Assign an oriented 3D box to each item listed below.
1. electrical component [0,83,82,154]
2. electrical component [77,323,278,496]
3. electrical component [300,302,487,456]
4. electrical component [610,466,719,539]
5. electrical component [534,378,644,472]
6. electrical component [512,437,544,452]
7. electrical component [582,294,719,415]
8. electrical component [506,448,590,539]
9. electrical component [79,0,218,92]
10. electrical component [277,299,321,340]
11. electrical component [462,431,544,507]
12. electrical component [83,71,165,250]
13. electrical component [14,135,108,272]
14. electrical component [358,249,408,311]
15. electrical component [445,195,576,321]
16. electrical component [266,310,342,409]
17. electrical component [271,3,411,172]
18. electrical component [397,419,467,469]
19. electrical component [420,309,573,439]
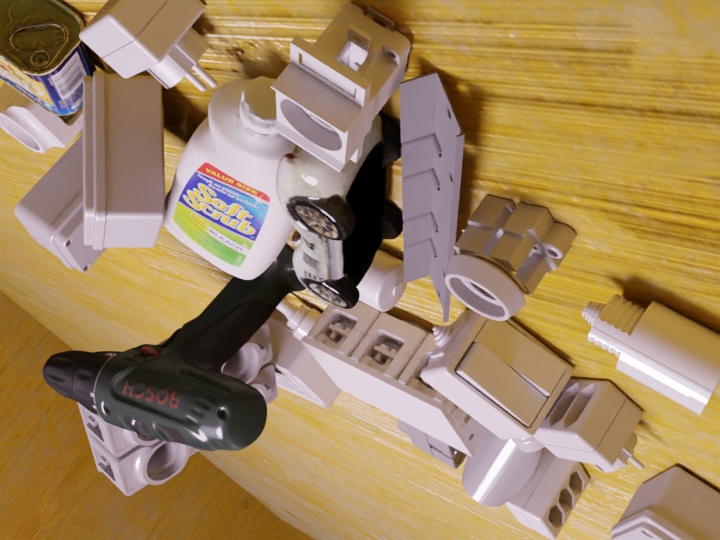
[{"bbox_3d":[-0.276,-0.138,0.924,0.089,0.055,0.050,15,154,49],"label":"electrical component"},{"bbox_3d":[-0.169,0.124,1.042,0.060,0.186,0.105,32,141,36],"label":"electrical component"},{"bbox_3d":[0.038,0.082,0.903,0.150,0.061,0.089,23,159,36],"label":"electrical component"},{"bbox_3d":[0.261,0.209,0.825,0.109,0.056,0.108,33,163,10],"label":"electrical component"},{"bbox_3d":[0.172,0.119,0.770,0.077,0.047,0.066,41,162,-17],"label":"electrical component"},{"bbox_3d":[0.130,0.116,0.857,0.046,0.040,0.040,48,160,-20],"label":"electrical component"},{"bbox_3d":[0.160,0.040,0.590,0.081,0.043,0.043,30,162,19],"label":"electrical component"},{"bbox_3d":[0.153,0.190,0.963,0.077,0.065,0.047,21,158,39],"label":"electrical component"},{"bbox_3d":[-0.117,-0.135,0.644,0.077,0.047,0.066,43,161,-23],"label":"electrical component"},{"bbox_3d":[-0.054,0.050,1.041,0.061,0.035,0.035,37,163,4],"label":"electrical component"},{"bbox_3d":[0.118,0.149,0.928,0.043,0.077,0.079,11,-145,-23],"label":"electrical component"},{"bbox_3d":[-0.176,-0.078,0.797,0.056,0.108,0.109,0,170,-15],"label":"electrical component"},{"bbox_3d":[-0.242,-0.063,0.964,0.057,0.113,0.078,34,163,13],"label":"electrical component"},{"bbox_3d":[0.000,0.000,0.793,0.078,0.040,0.040,27,161,28],"label":"electrical component"},{"bbox_3d":[0.079,-0.006,0.600,0.066,0.055,0.048,18,156,45],"label":"electrical component"},{"bbox_3d":[-0.067,0.091,1.134,0.113,0.057,0.078,16,154,48],"label":"electrical component"},{"bbox_3d":[-0.008,-0.091,0.527,0.042,0.063,0.081,35,163,7],"label":"electrical component"},{"bbox_3d":[0.074,0.138,0.996,0.059,0.053,0.095,29,162,22],"label":"electrical component"},{"bbox_3d":[0.093,0.068,0.761,0.096,0.061,0.061,38,163,-6],"label":"electrical component"}]
